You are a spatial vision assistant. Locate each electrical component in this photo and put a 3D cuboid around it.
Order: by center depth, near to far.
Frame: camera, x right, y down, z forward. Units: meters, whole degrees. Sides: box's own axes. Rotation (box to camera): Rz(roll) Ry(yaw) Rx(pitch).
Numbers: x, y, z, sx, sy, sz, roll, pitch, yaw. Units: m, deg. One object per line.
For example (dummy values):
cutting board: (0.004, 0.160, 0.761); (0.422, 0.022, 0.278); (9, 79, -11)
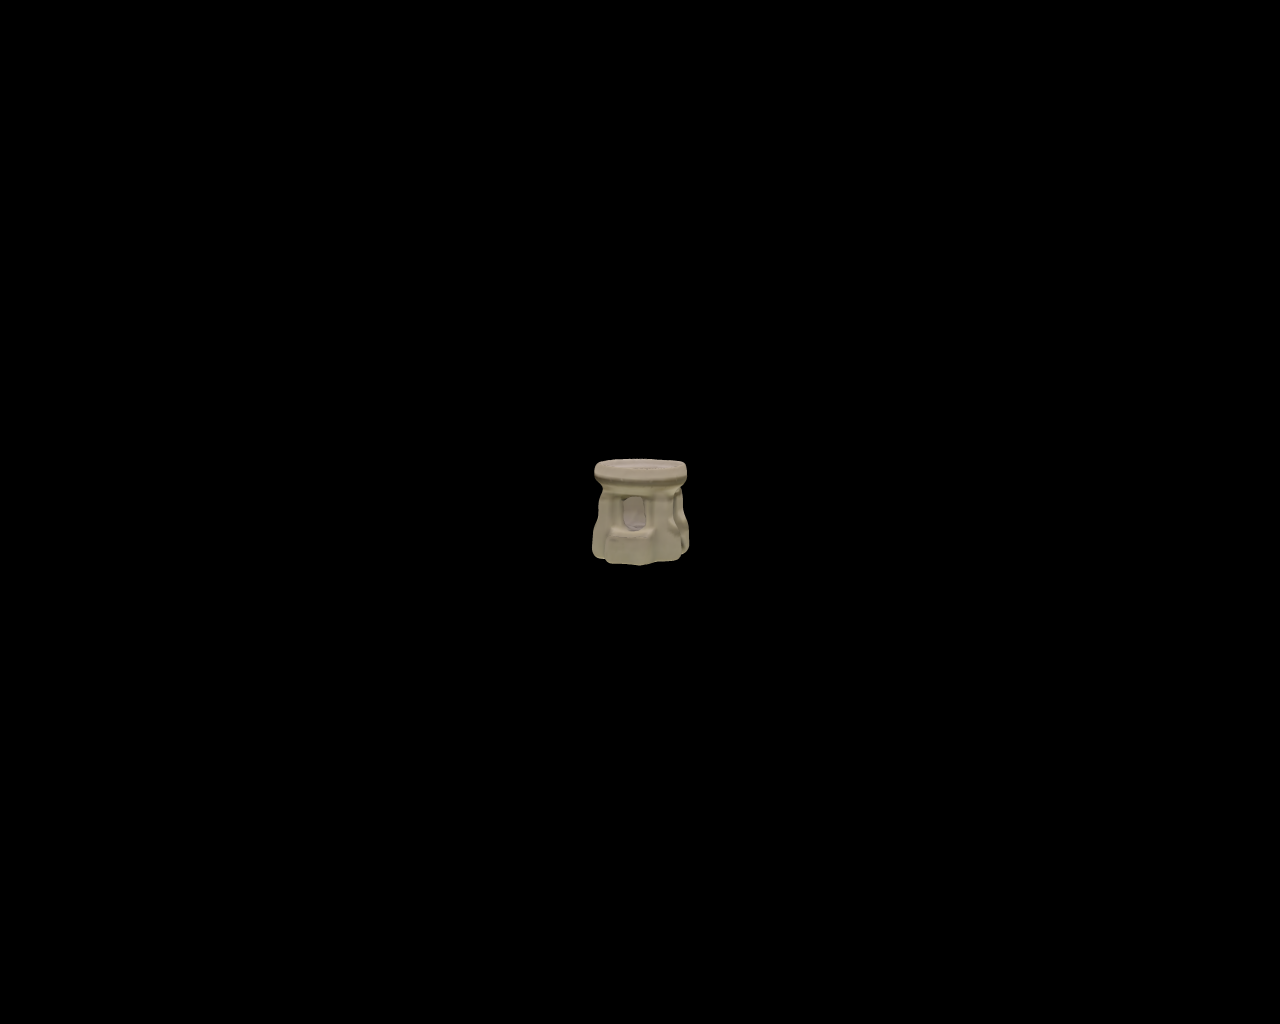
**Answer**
electrical component: (0.001, -0.003, 0.650); (0.058, 0.057, 0.078); (3, 10, 15)
